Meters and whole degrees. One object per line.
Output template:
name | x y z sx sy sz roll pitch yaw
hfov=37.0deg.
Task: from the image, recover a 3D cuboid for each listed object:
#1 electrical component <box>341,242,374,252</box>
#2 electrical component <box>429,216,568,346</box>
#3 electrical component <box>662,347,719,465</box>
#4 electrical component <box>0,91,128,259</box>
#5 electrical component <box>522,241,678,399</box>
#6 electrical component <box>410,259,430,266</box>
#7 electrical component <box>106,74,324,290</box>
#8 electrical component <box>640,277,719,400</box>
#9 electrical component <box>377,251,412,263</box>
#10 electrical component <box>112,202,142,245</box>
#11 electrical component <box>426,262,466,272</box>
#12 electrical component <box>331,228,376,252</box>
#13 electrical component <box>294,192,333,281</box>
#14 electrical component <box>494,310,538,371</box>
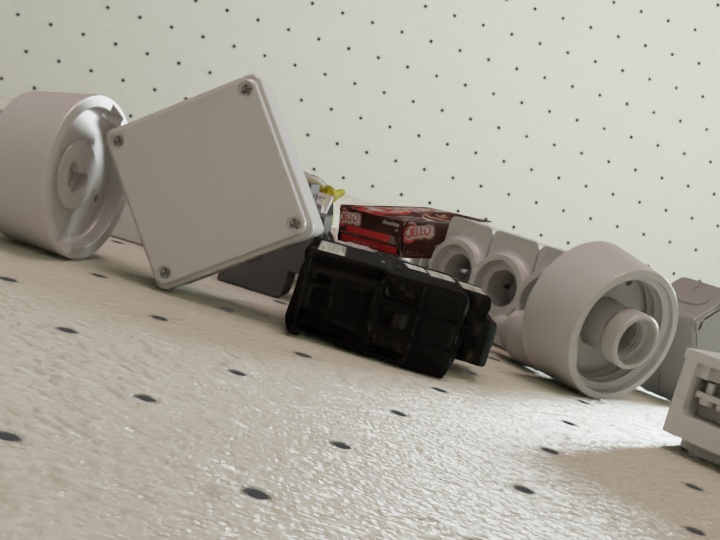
electrical component | 0.000 0.000 0.933 0.043 0.043 0.062 21 6 40
electrical component | 0.132 0.018 0.899 0.062 0.089 0.150 11 8 -45
electrical component | 0.269 0.102 0.633 0.089 0.061 0.150 11 8 -45
electrical component | -0.203 -0.066 0.704 0.060 0.108 0.108 12 5 15
electrical component | 0.176 0.040 0.763 0.108 0.108 0.060 12 14 -34
electrical component | 0.098 0.006 1.123 0.077 0.047 0.066 13 7 -27
electrical component | -0.093 -0.055 0.698 0.109 0.108 0.056 -20 -2 8
electrical component | 0.260 0.062 0.863 0.062 0.096 0.061 -25 31 -34
electrical component | 0.031 0.005 0.993 0.040 0.040 0.046 20 2 31
electrical component | -0.150 -0.047 0.887 0.113 0.057 0.078 17 6 4
electrical component | 0.114 0.017 1.040 0.138 0.052 0.074 12 7 -35
electrical component | -0.010 -0.014 1.025 0.055 0.045 0.045 14 6 -15
electrical component | -0.055 -0.026 0.889 0.042 0.081 0.063 19 -23 12
electrical component | 0.127 0.050 0.819 0.043 0.043 0.062 12 6 -39
